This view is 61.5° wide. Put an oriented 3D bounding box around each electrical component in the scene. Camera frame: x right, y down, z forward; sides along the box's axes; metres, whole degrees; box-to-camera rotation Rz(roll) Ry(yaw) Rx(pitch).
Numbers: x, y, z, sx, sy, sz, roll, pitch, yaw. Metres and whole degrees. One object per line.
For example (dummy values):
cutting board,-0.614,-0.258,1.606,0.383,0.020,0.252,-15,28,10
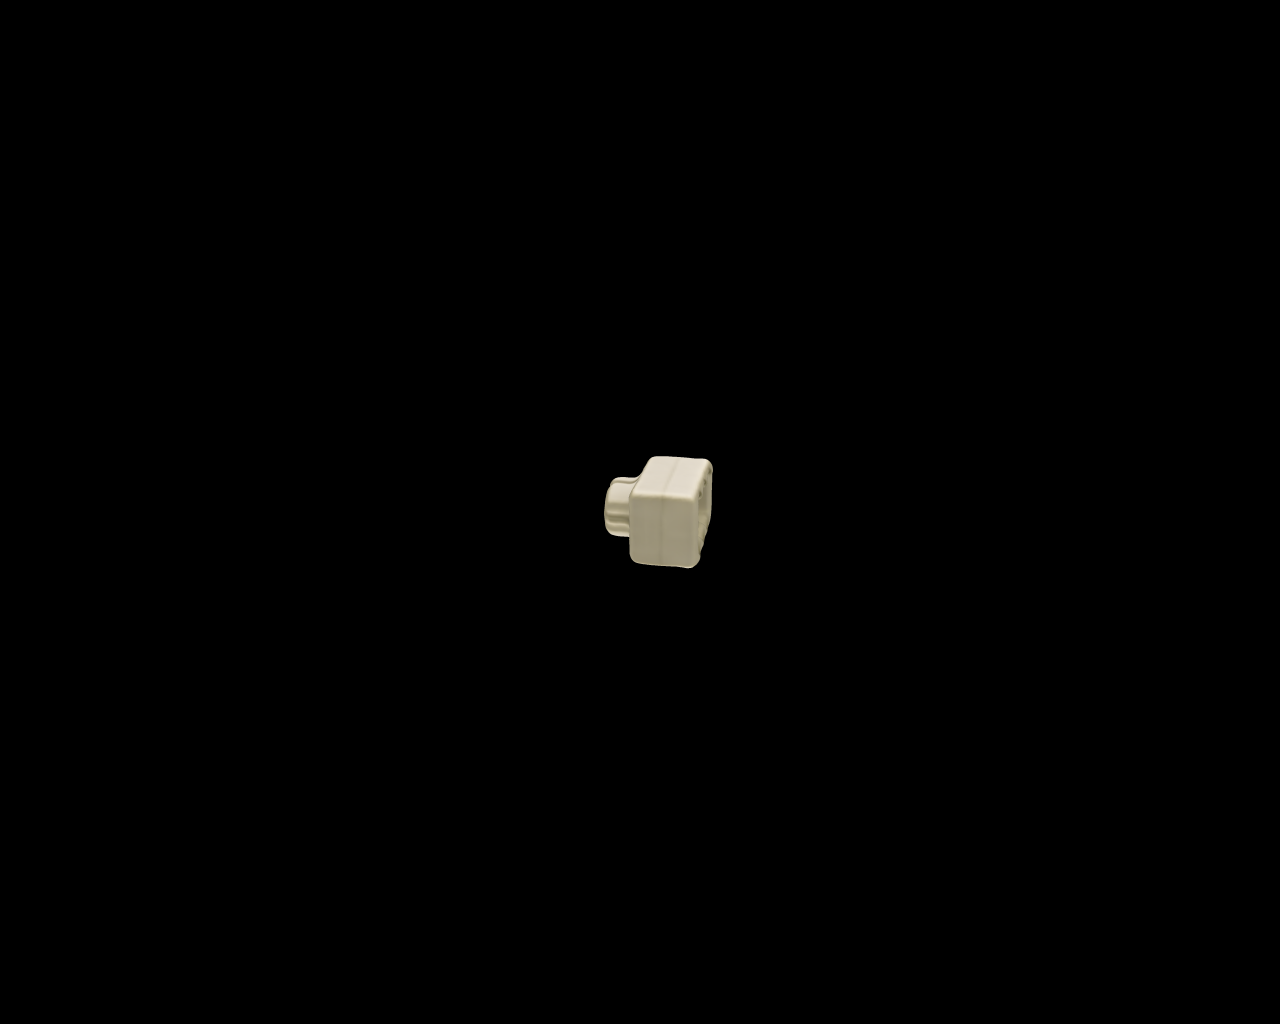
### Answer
electrical component,0.001,-0.003,0.650,0.077,0.047,0.066,5,25,10
